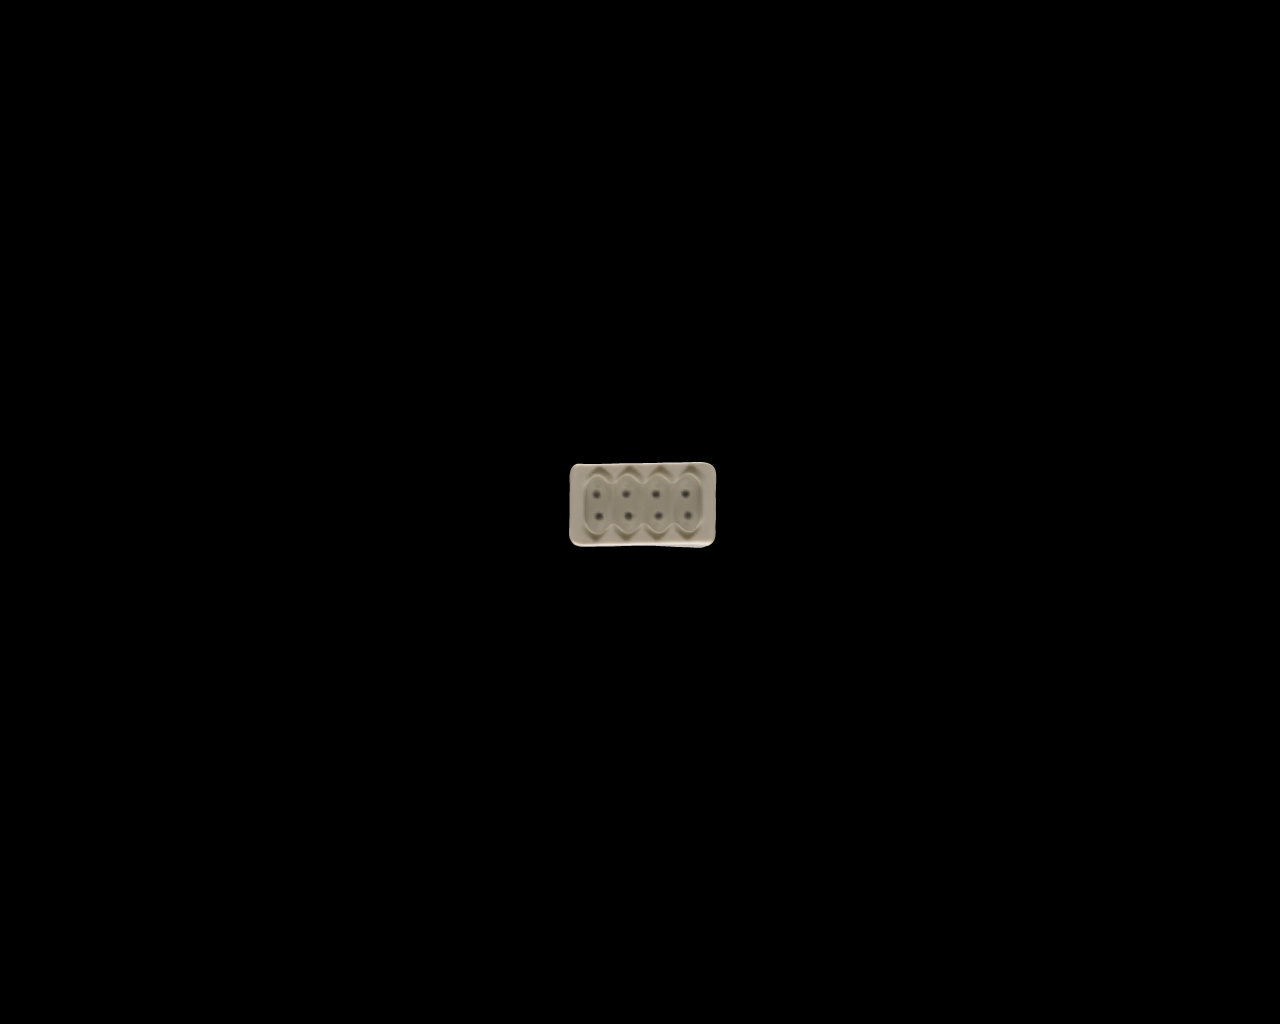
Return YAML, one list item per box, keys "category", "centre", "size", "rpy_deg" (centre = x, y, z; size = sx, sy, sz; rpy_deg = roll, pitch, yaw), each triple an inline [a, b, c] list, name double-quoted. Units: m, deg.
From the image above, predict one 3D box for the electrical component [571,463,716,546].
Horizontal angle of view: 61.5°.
- category: "electrical component"
  centre: [0.001, -0.003, 0.650]
  size: [0.083, 0.047, 0.075]
  rpy_deg: [0, -3, -2]
